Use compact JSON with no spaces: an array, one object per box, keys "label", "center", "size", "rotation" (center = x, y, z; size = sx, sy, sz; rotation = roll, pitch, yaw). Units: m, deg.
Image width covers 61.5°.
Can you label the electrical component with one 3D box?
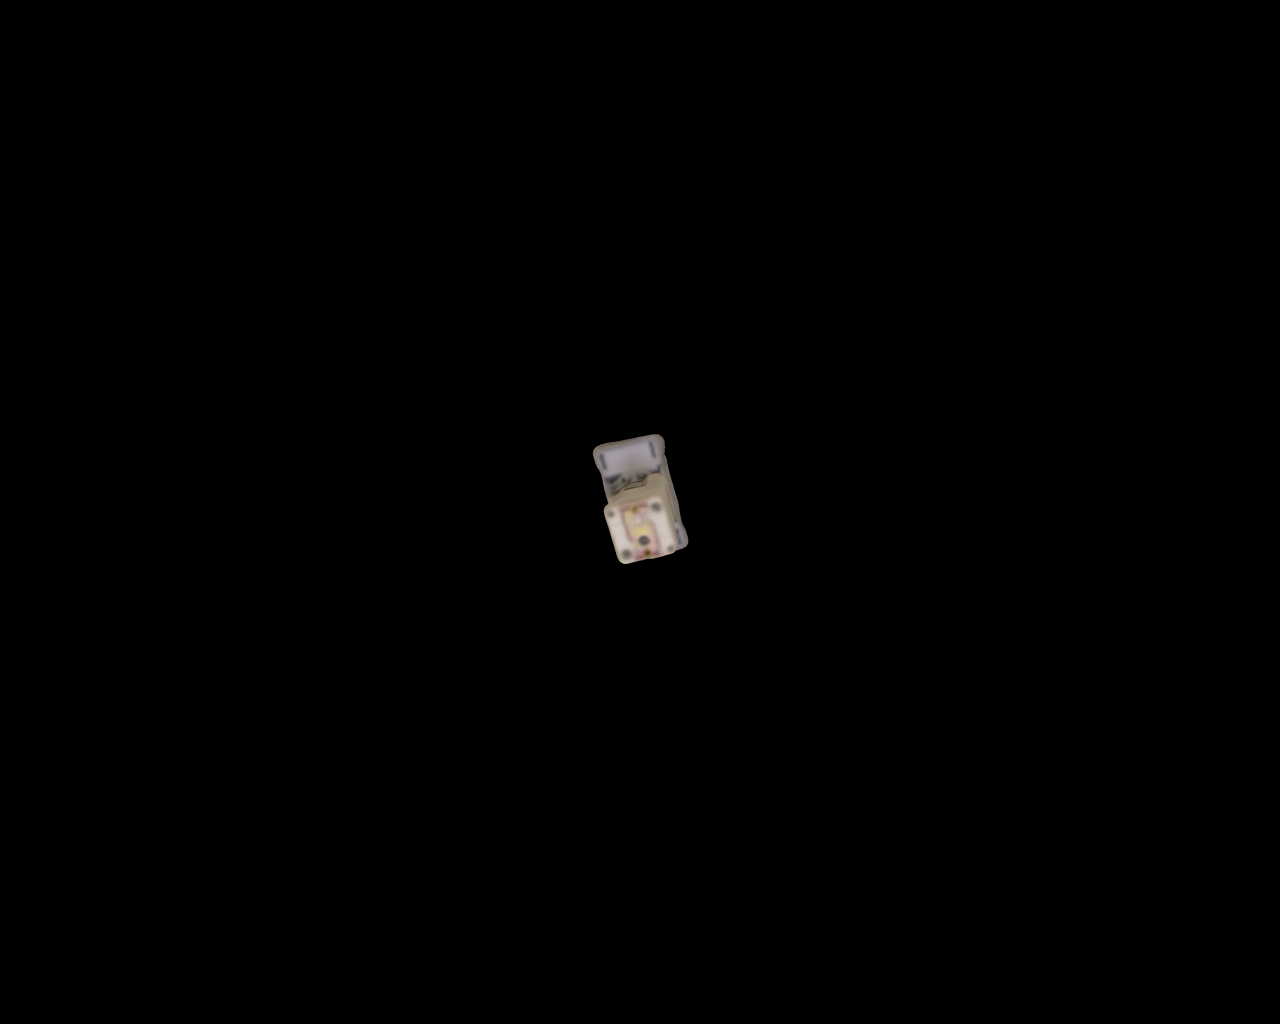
[{"label":"electrical component","center":[0.001,-0.003,0.650],"size":[0.042,0.081,0.064],"rotation":[-13,28,7]}]
